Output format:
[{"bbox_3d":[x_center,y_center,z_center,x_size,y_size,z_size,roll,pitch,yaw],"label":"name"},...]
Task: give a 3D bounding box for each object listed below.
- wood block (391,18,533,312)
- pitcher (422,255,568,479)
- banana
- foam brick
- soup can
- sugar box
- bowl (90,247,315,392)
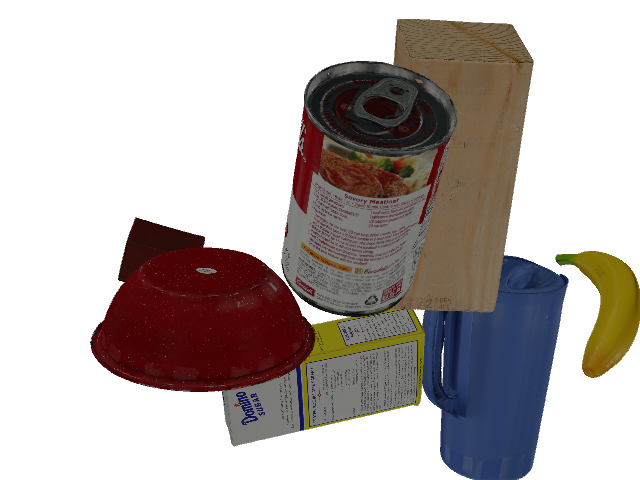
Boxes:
[{"bbox_3d":[0.098,-0.056,0.822,0.090,0.206,0.091,2,29,-3],"label":"wood block"},{"bbox_3d":[0.190,0.146,1.202,0.149,0.243,0.145,6,17,10],"label":"pitcher"},{"bbox_3d":[0.272,0.061,1.016,0.070,0.037,0.197,-28,23,19],"label":"banana"},{"bbox_3d":[-0.166,0.019,1.116,0.078,0.051,0.053,17,29,-5],"label":"foam brick"},{"bbox_3d":[0.020,-0.022,0.498,0.068,0.102,0.068,5,42,-5],"label":"soup can"},{"bbox_3d":[0.001,0.117,0.934,0.176,0.093,0.048,-9,38,-9],"label":"sugar box"},{"bbox_3d":[-0.083,0.046,0.762,0.162,0.055,0.162,2,21,-1],"label":"bowl"}]
